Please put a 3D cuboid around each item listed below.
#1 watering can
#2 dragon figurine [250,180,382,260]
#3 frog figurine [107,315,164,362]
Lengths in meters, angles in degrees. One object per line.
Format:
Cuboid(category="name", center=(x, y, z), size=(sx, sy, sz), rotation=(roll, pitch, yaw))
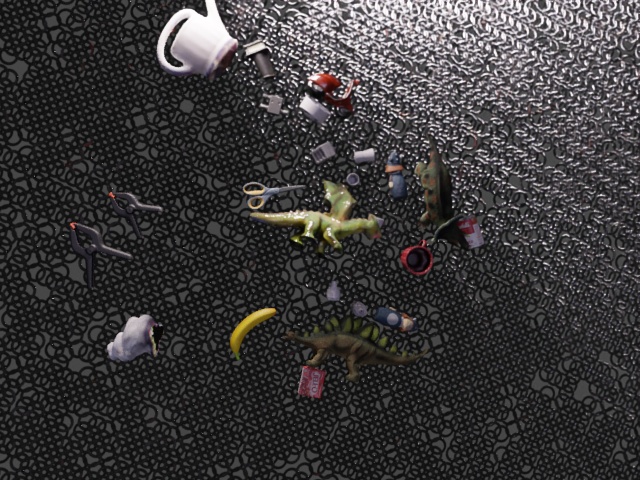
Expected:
Cuboid(category="watering can", center=(-0.356, -0.650, 1.616), size=(0.224, 0.104, 0.349), rotation=(33, 84, -6))
Cuboid(category="dragon figurine", center=(0.005, -0.084, 1.661), size=(0.411, 0.120, 0.247), rotation=(26, 68, 5))
Cuboid(category="frog figurine", center=(-0.571, 0.298, 1.561), size=(0.159, 0.120, 0.140), rotation=(-7, 57, 2))
